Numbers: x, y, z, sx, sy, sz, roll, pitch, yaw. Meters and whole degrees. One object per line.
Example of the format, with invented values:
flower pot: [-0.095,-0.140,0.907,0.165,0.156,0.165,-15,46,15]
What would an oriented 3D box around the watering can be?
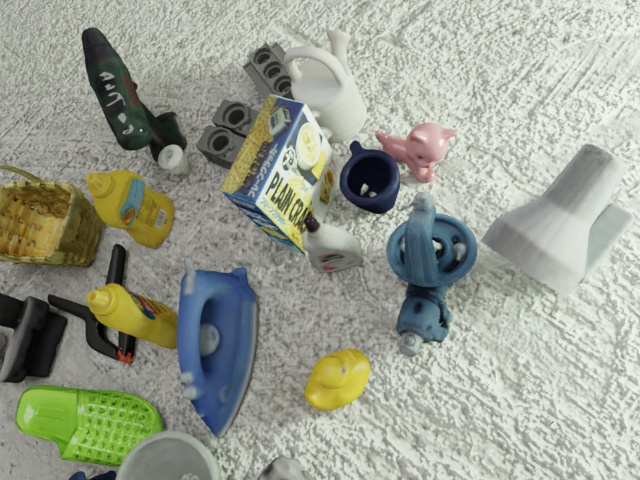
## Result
watering can: [0.005,-0.253,0.917,0.100,0.194,0.173,-8,68,15]

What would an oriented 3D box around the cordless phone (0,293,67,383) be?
cordless phone: [-0.523,0.154,0.939,0.094,0.185,0.147,0,70,18]

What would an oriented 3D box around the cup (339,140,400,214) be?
cup: [0.079,-0.090,0.887,0.091,0.095,0.117,-26,64,7]

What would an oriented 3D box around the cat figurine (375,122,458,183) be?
cat figurine: [0.144,-0.144,0.874,0.127,0.118,0.067,16,76,23]

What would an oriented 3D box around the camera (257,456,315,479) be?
camera: [-0.045,0.380,0.745,0.142,0.101,0.137,38,85,26]

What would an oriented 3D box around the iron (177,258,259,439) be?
iron: [-0.170,0.156,0.848,0.118,0.142,0.258,-8,68,15]

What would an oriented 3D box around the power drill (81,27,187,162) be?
power drill: [-0.327,-0.236,1.010,0.075,0.209,0.229,-29,64,6]

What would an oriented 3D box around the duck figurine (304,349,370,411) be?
duck figurine: [0.017,0.192,0.805,0.104,0.086,0.077,-41,63,0]

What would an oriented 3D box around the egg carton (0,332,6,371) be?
egg carton: [-0.634,0.215,1.016,0.150,0.069,0.107,-20,65,10]

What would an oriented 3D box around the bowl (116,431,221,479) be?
bowl: [-0.205,0.361,0.818,0.167,0.075,0.167,-6,68,16]

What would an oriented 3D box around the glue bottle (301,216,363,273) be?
glue bottle: [0.008,0.003,0.831,0.078,0.173,0.037,-17,66,12]

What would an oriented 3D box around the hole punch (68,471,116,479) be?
hole punch: [-0.350,0.407,0.839,0.101,0.091,0.108,-31,64,5]

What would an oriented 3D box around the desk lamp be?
desk lamp: [0.305,-0.017,0.720,0.117,0.214,0.203,38,85,26]

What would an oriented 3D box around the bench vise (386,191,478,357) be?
bench vise: [0.146,0.041,0.745,0.121,0.220,0.207,-8,68,15]
